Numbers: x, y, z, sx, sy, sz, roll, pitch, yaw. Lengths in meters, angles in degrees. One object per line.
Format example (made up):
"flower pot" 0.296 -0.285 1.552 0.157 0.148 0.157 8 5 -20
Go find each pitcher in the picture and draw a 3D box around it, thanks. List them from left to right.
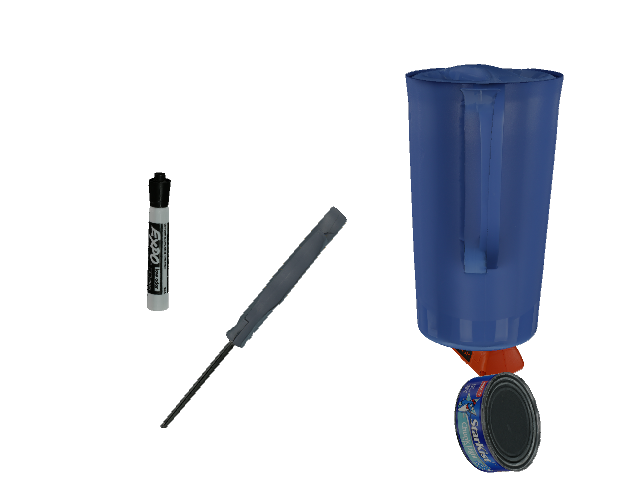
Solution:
"pitcher" 0.138 -0.029 0.928 0.149 0.243 0.145 -11 18 -35

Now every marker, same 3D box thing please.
"marker" -0.140 0.001 0.922 0.020 0.121 0.020 3 15 -1

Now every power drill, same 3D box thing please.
"power drill" 0.176 0.046 1.116 0.057 0.188 0.184 -11 25 -15

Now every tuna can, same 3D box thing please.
"tuna can" 0.155 0.160 0.936 0.034 0.086 0.085 -16 -11 42

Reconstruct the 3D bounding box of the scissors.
"scissors" -0.050 0.058 0.725 0.016 0.202 0.096 39 0 -1
